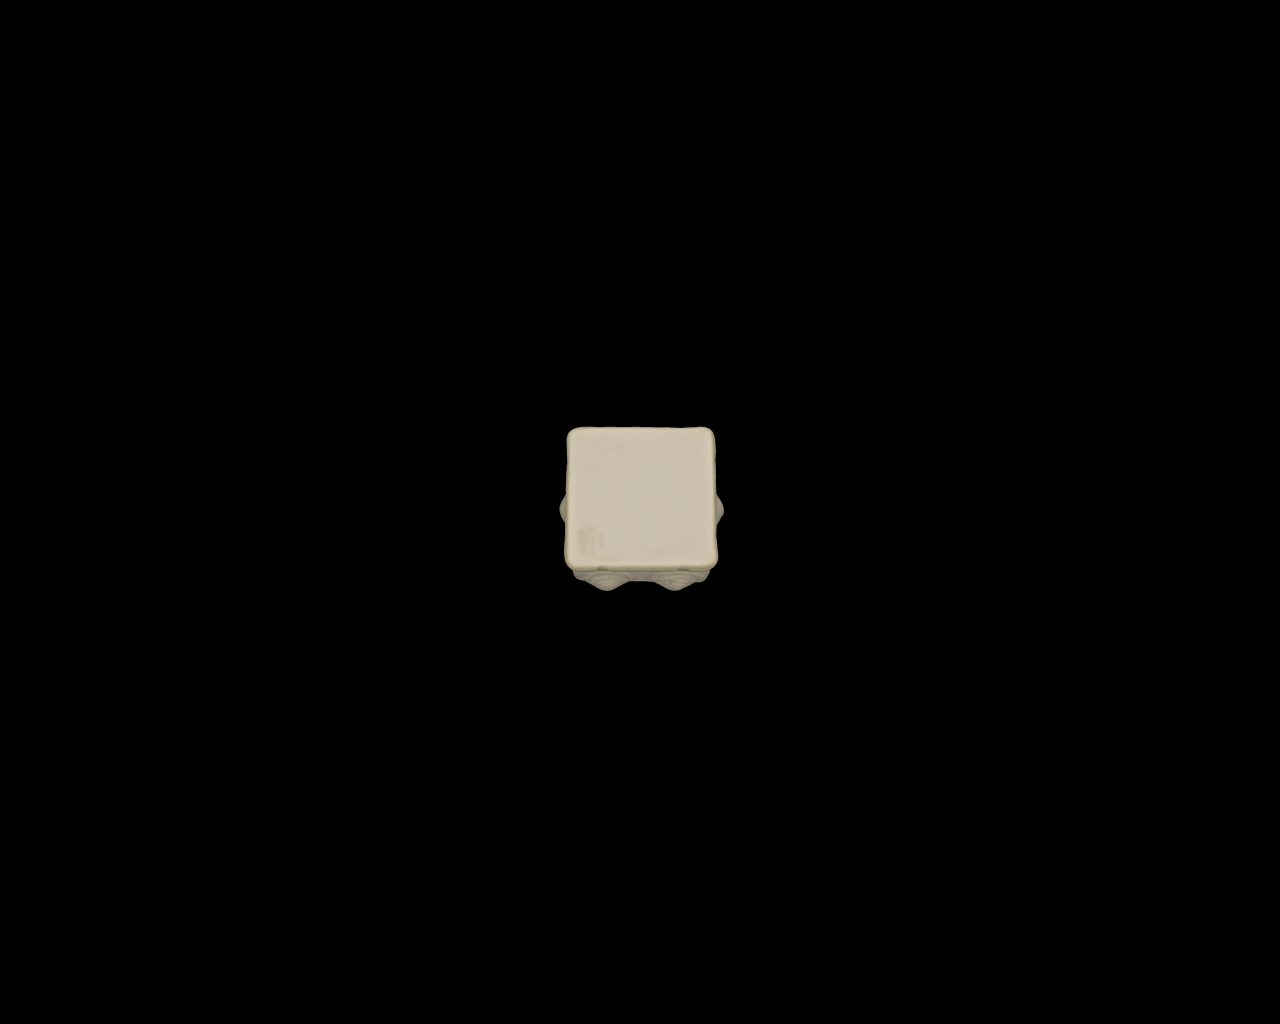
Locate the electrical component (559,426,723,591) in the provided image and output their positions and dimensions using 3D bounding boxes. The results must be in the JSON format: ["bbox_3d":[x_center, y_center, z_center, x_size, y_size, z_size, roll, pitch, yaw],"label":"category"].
[{"bbox_3d":[0.001,-0.003,0.650,0.100,0.100,0.048,0,-17,0],"label":"electrical component"}]
